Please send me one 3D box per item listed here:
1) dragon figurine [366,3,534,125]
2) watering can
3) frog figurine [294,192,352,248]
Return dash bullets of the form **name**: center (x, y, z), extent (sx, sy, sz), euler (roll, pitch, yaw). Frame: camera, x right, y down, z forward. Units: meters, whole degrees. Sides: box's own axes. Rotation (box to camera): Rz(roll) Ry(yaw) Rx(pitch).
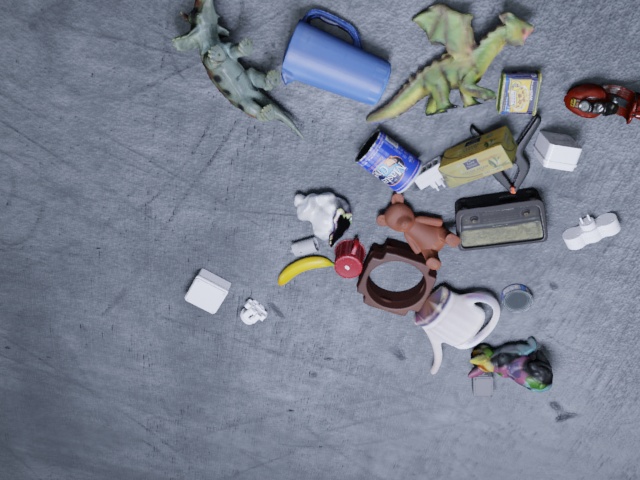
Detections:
- **dragon figurine**: center (0.277, -0.413, 1.189), extent (0.409, 0.123, 0.241), euler (-5, 102, 24)
- **watering can**: center (0.378, 0.268, 1.552), extent (0.223, 0.106, 0.342), euler (32, 119, -11)
- **frog figurine**: center (0.004, -0.072, 1.427), extent (0.161, 0.124, 0.134), euler (31, 138, 32)
